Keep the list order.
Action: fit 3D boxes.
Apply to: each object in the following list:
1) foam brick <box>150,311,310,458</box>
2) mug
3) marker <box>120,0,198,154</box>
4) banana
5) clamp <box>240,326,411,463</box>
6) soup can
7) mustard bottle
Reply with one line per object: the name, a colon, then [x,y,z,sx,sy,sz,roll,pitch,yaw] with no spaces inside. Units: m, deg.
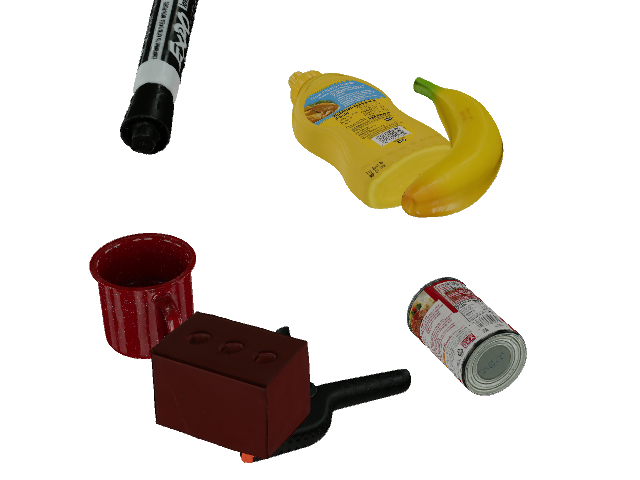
foam brick: [-0.051,0.082,0.615,0.078,0.051,0.052,13,27,23]
mug: [-0.149,0.057,0.945,0.093,0.081,0.117,-19,36,-27]
marker: [-0.063,-0.077,0.435,0.020,0.020,0.121,1,45,1]
banana: [0.095,-0.062,0.757,0.069,0.037,0.197,6,30,4]
clamp: [-0.010,0.162,1.086,0.165,0.036,0.209,13,29,19]
soup can: [0.133,0.086,0.971,0.068,0.068,0.102,0,26,-27]
mustard bottle: [0.029,-0.106,0.991,0.096,0.058,0.192,-26,48,-23]
